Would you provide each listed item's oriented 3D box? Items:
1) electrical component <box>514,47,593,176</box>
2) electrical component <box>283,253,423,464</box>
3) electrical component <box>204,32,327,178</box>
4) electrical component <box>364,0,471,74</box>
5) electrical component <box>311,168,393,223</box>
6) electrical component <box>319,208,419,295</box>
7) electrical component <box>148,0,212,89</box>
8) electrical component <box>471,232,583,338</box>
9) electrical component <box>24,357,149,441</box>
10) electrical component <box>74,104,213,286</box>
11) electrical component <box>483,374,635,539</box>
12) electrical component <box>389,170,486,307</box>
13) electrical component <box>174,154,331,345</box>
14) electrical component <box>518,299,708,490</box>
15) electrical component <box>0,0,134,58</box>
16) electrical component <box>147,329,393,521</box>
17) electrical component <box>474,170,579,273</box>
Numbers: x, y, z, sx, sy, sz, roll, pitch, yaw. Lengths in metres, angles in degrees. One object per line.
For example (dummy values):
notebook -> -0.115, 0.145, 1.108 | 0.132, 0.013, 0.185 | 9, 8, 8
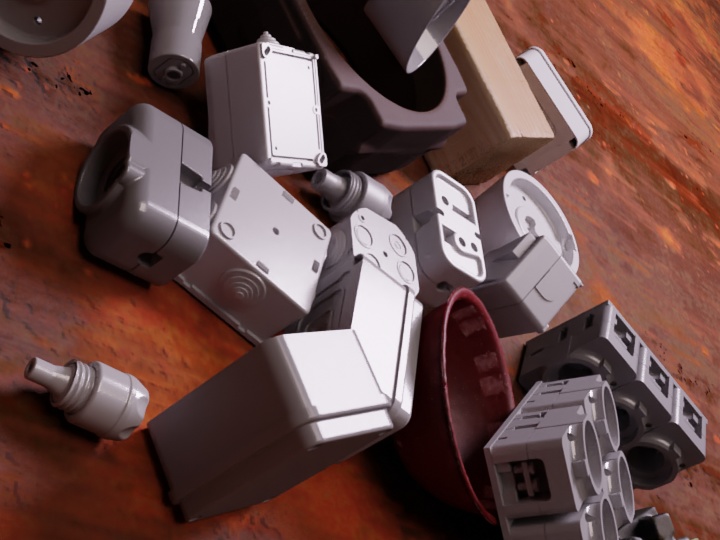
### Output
electrical component -> 0.178, -0.164, 1.111 | 0.113, 0.078, 0.057 | 56, 35, -3
electrical component -> -0.008, 0.056, 0.682 | 0.057, 0.078, 0.113 | 38, 38, -24
electrical component -> -0.068, -0.113, 0.736 | 0.062, 0.061, 0.096 | -2, 87, -54
electrical component -> 0.052, -0.204, 0.806 | 0.064, 0.099, 0.099 | 49, 33, -2
electrical component -> -0.009, -0.055, 0.804 | 0.062, 0.043, 0.043 | 30, 42, -35
electrical component -> 0.000, 0.000, 0.763 | 0.080, 0.051, 0.080 | 33, 40, -34
electrical component -> -0.126, -0.157, 0.737 | 0.044, 0.044, 0.065 | 28, 48, -38
electrical component -> 0.120, 0.014, 0.879 | 0.061, 0.096, 0.061 | -45, 103, -27
electrical component -> -0.140, 0.061, 0.542 | 0.061, 0.035, 0.035 | 32, 41, -31
electrical component -> -0.127, -0.047, 0.631 | 0.059, 0.054, 0.095 | 30, 42, -37
electrical component -> 0.150, 0.148, 0.771 | 0.186, 0.060, 0.105 | -22, 100, -69
electrical component -> 0.056, -0.022, 0.848 | 0.054, 0.059, 0.095 | 29, 42, -37
electrical component -> -0.069, -0.014, 0.686 | 0.100, 0.048, 0.099 | 42, 36, -23
electrical component -> 0.218, 0.114, 0.922 | 0.150, 0.089, 0.061 | 48, 34, -15
electrical component -> -0.180, -0.183, 0.628 | 0.108, 0.108, 0.060 | 53, 27, -8
electrical component -> -0.048, 0.083, 0.574 | 0.078, 0.113, 0.057 | 0, 61, -53
electrical component -> 0.139, -0.028, 0.962 | 0.108, 0.060, 0.108 | 33, 40, -33
